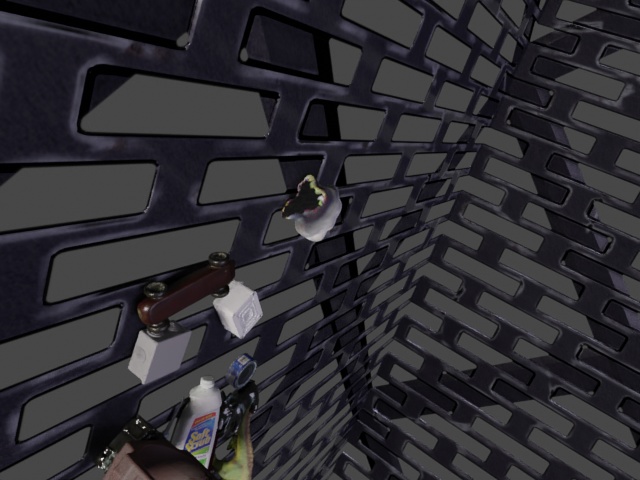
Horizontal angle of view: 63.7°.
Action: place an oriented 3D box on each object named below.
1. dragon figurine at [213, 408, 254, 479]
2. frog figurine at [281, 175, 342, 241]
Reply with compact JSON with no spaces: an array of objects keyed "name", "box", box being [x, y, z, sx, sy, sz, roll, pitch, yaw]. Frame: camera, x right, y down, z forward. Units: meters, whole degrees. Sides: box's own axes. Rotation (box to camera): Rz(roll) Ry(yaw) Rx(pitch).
[{"name":"dragon figurine","box":[-0.202,0.673,1.421,0.122,0.245,0.406,5,114,-59]},{"name":"frog figurine","box":[0.004,-0.059,1.174,0.157,0.123,0.139,42,58,-55]}]
